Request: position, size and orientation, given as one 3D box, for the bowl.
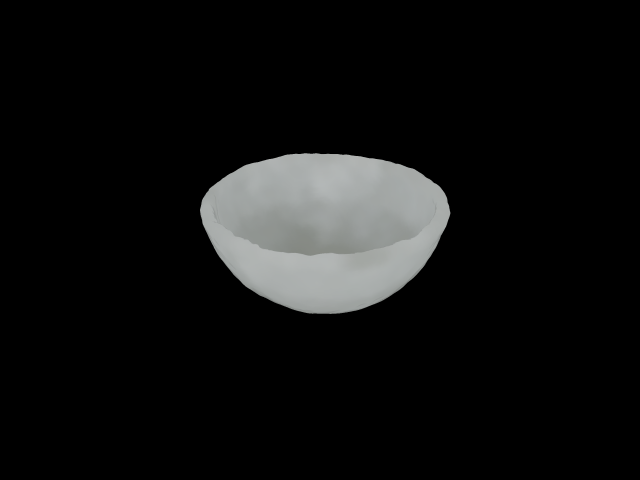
[{"bbox_3d":[0.004,0.001,0.400,0.167,0.075,0.167,0,29,0],"label":"bowl"}]
